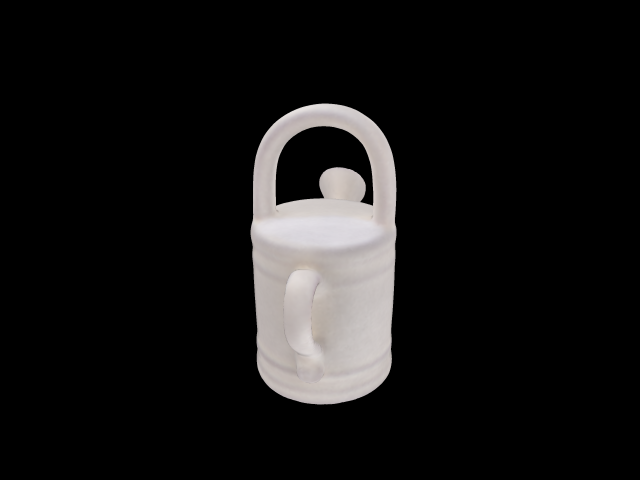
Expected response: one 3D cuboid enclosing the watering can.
[{"bbox_3d":[0.001,0.001,0.400,0.101,0.194,0.172,-5,24,-10],"label":"watering can"}]
